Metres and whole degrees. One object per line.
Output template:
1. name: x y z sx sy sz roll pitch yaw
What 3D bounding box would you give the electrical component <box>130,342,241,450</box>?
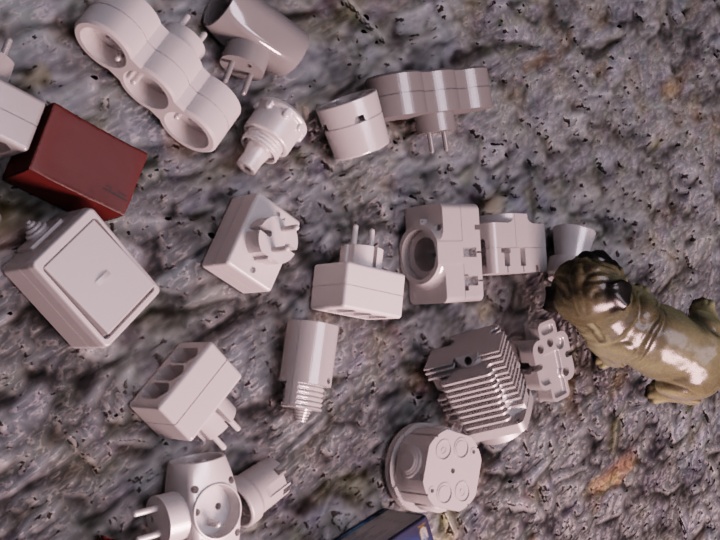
1. electrical component: -0.120 0.104 0.816 0.076 0.047 0.065 52 57 -24

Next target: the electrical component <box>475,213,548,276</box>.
1. electrical component: 0.135 -0.024 1.031 0.089 0.050 0.055 -1 87 -47

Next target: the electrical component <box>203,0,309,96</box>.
1. electrical component: -0.089 -0.179 0.866 0.077 0.044 0.079 31 68 -34

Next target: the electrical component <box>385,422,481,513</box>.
1. electrical component: 0.066 0.177 0.962 0.080 0.051 0.080 4 84 -40

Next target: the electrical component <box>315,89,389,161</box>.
1. electrical component: -0.005 -0.125 0.926 0.055 0.055 0.047 -31 109 -37

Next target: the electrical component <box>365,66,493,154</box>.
1. electrical component: 0.067 -0.144 0.988 0.138 0.052 0.073 -12 94 -40

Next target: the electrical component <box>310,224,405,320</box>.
1. electrical component: 0.000 0.000 0.924 0.066 0.047 0.076 13 78 -39

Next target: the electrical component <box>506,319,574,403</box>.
1. electrical component: 0.168 0.088 1.051 0.058 0.057 0.078 -19 98 -39

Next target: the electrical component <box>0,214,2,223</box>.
1. electrical component: -0.269 -0.024 0.710 0.035 0.035 0.061 51 60 -25

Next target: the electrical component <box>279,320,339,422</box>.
1. electrical component: -0.044 0.084 0.883 0.043 0.043 0.081 15 77 -38

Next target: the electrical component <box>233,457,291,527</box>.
1. electrical component: -0.083 0.174 0.848 0.046 0.040 0.040 -30 106 -43

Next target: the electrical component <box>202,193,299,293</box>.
1. electrical component: -0.075 -0.022 0.844 0.047 0.077 0.065 36 65 -32

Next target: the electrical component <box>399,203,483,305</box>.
1. electrical component: 0.074 -0.014 0.985 0.056 0.050 0.089 -2 88 -40

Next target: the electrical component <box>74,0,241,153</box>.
1. electrical component: -0.142 -0.162 0.815 0.138 0.052 0.073 45 60 -28

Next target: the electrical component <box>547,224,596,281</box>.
1. electrical component: 0.218 -0.015 1.109 0.045 0.045 0.055 19 75 -37

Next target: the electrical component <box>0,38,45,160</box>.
1. electrical component: -0.256 -0.127 0.720 0.083 0.047 0.075 27 70 -36

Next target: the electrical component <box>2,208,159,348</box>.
1. electrical component: -0.197 0.002 0.751 0.096 0.061 0.061 54 57 -23

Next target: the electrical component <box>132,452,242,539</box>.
1. electrical component: -0.133 0.182 0.801 0.079 0.044 0.077 -7 91 -40

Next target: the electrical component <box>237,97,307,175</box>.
1. electrical component: -0.076 -0.106 0.872 0.048 0.048 0.062 44 67 -29
